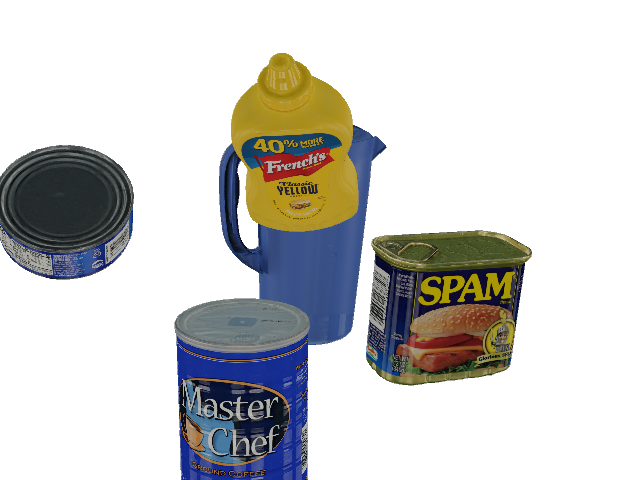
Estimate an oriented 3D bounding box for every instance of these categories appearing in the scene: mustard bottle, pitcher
[{"bbox_3d":[-0.021,-0.080,0.853,0.096,0.058,0.191,-2,-32,4],"label":"mustard bottle"},{"bbox_3d":[-0.021,-0.011,1.197,0.149,0.243,0.144,10,18,22],"label":"pitcher"}]

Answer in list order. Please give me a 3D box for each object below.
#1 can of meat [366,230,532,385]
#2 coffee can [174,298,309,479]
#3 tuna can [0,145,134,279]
[{"bbox_3d":[0.081,0.043,0.695,0.102,0.084,0.057,-3,19,-23],"label":"can of meat"},{"bbox_3d":[-0.060,0.127,0.829,0.103,0.140,0.103,0,16,0],"label":"coffee can"},{"bbox_3d":[-0.162,-0.018,0.677,0.086,0.086,0.034,0,-37,-10],"label":"tuna can"}]
